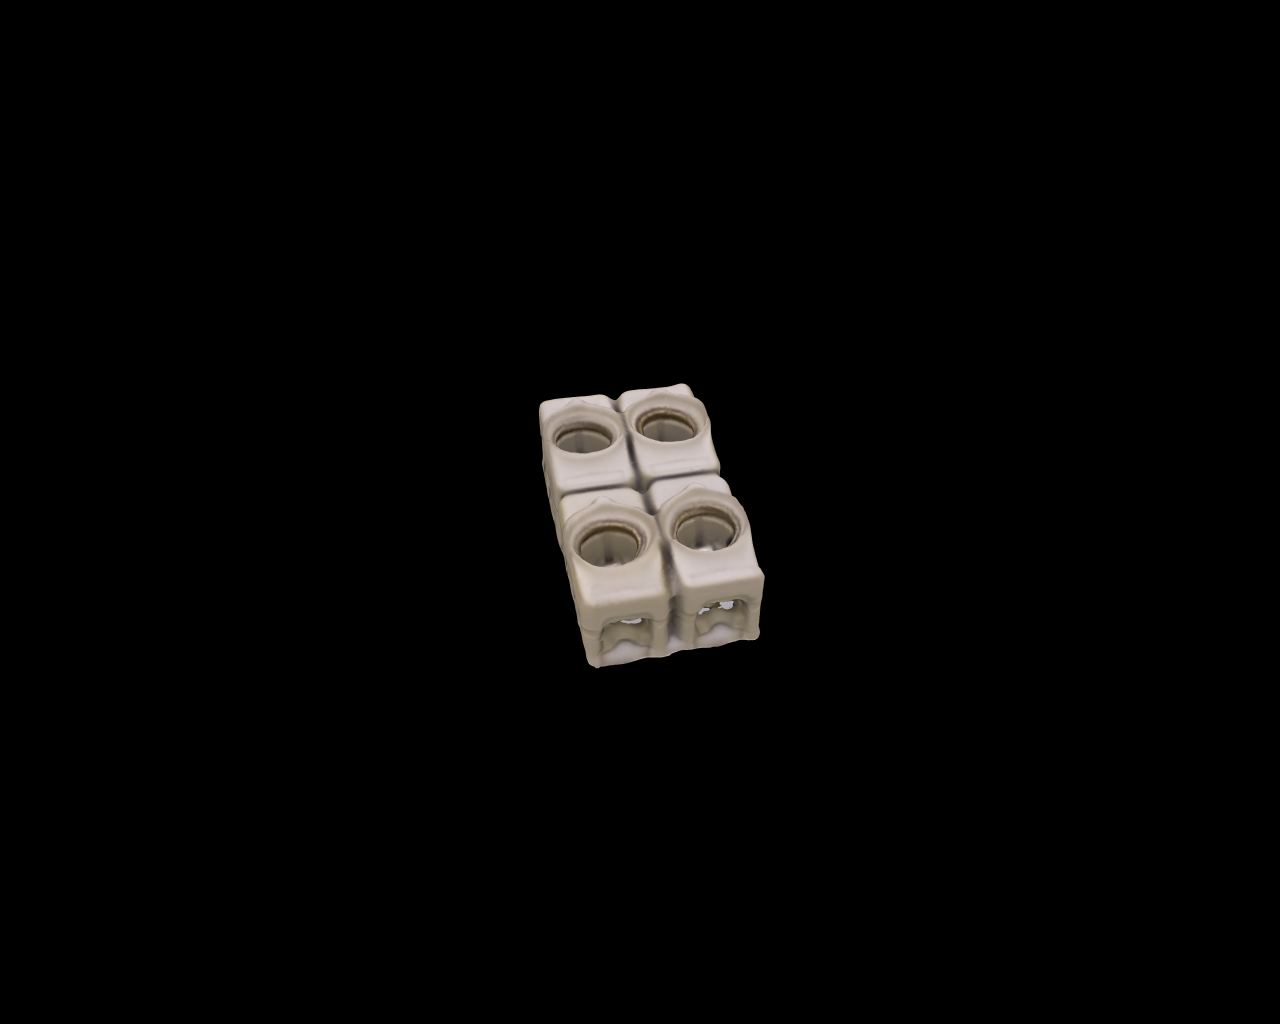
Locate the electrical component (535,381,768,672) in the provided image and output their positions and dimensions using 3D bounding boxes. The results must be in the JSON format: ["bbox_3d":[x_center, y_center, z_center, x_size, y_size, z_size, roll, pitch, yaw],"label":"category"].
[{"bbox_3d":[0.001,-0.003,0.650,0.105,0.060,0.186,-8,44,-8],"label":"electrical component"}]
